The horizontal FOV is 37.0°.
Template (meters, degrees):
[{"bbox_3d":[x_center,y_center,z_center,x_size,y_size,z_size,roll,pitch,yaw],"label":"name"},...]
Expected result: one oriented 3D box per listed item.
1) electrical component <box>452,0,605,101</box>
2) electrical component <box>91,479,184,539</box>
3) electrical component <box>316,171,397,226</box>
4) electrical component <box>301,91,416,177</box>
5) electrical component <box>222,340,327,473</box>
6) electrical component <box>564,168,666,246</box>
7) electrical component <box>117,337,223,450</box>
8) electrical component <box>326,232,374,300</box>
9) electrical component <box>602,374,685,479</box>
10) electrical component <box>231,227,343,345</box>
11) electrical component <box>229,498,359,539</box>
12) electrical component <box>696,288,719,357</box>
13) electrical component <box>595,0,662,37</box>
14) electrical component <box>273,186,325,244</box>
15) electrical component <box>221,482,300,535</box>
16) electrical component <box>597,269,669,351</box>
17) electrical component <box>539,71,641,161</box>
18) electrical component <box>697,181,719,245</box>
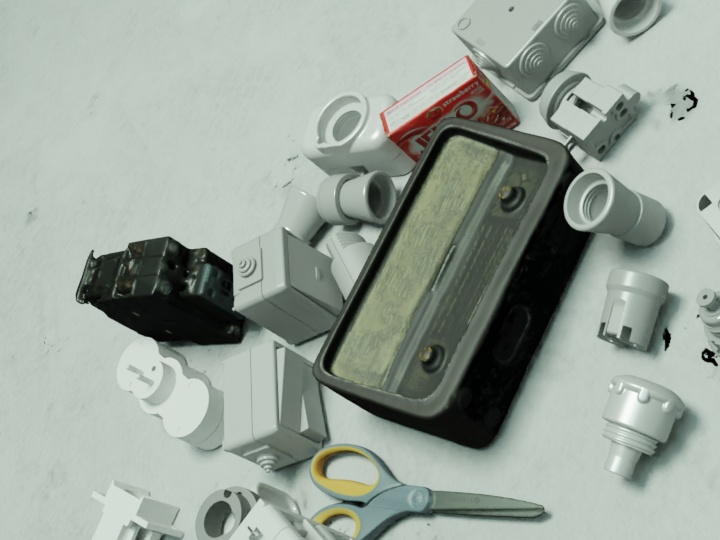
[{"bbox_3d":[0.135,-0.201,0.881,0.099,0.048,0.099,-48,45,6],"label":"electrical component"},{"bbox_3d":[-0.193,0.217,0.906,0.081,0.042,0.063,14,77,43],"label":"electrical component"},{"bbox_3d":[-0.003,-0.060,0.913,0.055,0.045,0.045,-1,65,39],"label":"electrical component"},{"bbox_3d":[-0.001,-0.116,0.933,0.095,0.059,0.053,-3,64,38],"label":"electrical component"},{"bbox_3d":[-0.067,0.112,0.851,0.061,0.062,0.096,-24,52,26],"label":"electrical component"},{"bbox_3d":[0.179,-0.040,0.740,0.044,0.065,0.044,-27,55,47],"label":"electrical component"},{"bbox_3d":[-0.173,0.100,0.934,0.138,0.074,0.052,31,86,45],"label":"electrical component"},{"bbox_3d":[0.000,0.000,0.876,0.043,0.043,0.081,-40,47,13],"label":"electrical component"},{"bbox_3d":[0.173,0.100,0.680,0.048,0.048,0.062,18,84,43],"label":"electrical component"},{"bbox_3d":[-0.061,0.010,0.881,0.061,0.096,0.061,-24,53,26],"label":"electrical component"},{"bbox_3d":[-0.028,0.220,0.695,0.089,0.150,0.062,-53,44,1],"label":"electrical component"},{"bbox_3d":[0.229,0.036,0.652,0.040,0.078,0.040,-33,37,29],"label":"electrical component"},{"bbox_3d":[0.202,-0.218,0.844,0.044,0.044,0.065,-37,43,16],"label":"electrical component"},{"bbox_3d":[-0.057,-0.036,0.945,0.044,0.044,0.065,28,89,44],"label":"electrical component"},{"bbox_3d":[-0.075,0.216,0.803,0.059,0.054,0.095,-37,48,17],"label":"electrical component"},{"bbox_3d":[0.181,0.027,0.719,0.040,0.040,0.046,10,78,42],"label":"electrical component"},{"bbox_3d":[0.169,-0.119,0.810,0.066,0.048,0.055,-50,53,4],"label":"electrical component"},{"bbox_3d":[0.272,-0.017,0.658,0.078,0.057,0.113,-39,47,14],"label":"electrical component"}]
